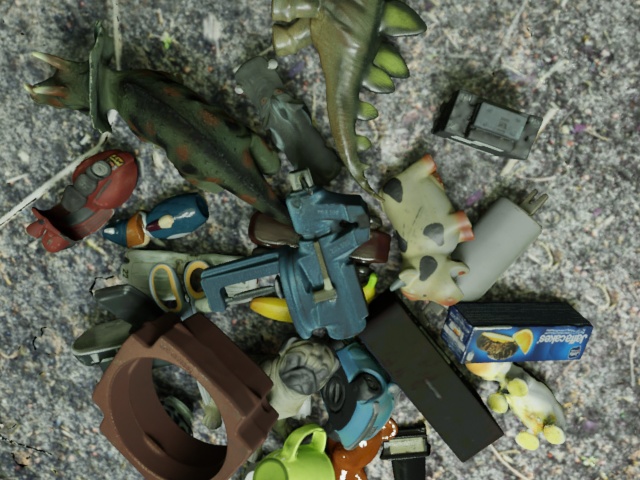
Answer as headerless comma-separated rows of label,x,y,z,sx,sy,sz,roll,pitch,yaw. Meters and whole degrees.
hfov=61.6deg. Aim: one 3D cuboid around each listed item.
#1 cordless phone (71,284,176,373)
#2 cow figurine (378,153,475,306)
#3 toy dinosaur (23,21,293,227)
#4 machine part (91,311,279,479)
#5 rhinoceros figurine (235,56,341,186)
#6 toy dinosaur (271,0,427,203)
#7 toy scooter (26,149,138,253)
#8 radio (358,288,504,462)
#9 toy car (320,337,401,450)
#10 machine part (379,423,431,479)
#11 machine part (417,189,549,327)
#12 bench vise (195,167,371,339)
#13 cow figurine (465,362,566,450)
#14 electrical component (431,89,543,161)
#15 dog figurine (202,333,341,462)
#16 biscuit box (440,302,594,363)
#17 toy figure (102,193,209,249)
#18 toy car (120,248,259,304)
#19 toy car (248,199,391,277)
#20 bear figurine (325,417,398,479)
cordless phone,-0.280,0.115,0.727,0.147,0.184,0.089,-12,62,2
cow figurine,0.136,-0.003,0.716,0.127,0.085,0.195,-28,64,14
toy dinosaur,-0.169,-0.135,0.671,0.405,0.192,0.131,31,97,8
machine part,-0.167,0.205,0.667,0.201,0.087,0.201,42,117,8
rhinoceros figurine,-0.045,-0.153,0.719,0.073,0.112,0.190,-32,101,9
toy dinosaur,0.036,-0.288,0.691,0.199,0.105,0.470,5,93,1
toy scooter,-0.330,-0.050,0.732,0.075,0.135,0.184,42,96,-2
radio,0.145,0.177,0.746,0.073,0.131,0.229,-37,95,6
toy car,0.057,0.208,0.759,0.103,0.162,0.109,13,119,-31
machine part,0.134,0.351,0.819,0.084,0.039,0.138,-9,96,-4
machine part,0.223,0.025,0.749,0.079,0.079,0.243,40,99,-3
bench vise,-0.047,0.033,0.657,0.241,0.129,0.223,-15,117,8
cow figurine,0.281,0.206,0.770,0.068,0.098,0.167,-40,85,34
electrical component,0.215,-0.147,0.697,0.115,0.134,0.058,17,99,-2
dog figurine,-0.075,0.176,0.739,0.172,0.121,0.190,32,114,13
biscuit box,0.270,0.125,0.731,0.203,0.063,0.059,3,115,-19
toy figure,-0.237,-0.023,0.766,0.155,0.064,0.058,-19,76,9
toy car,-0.190,0.052,0.780,0.202,0.056,0.073,3,98,1
toy car,-0.002,-0.002,0.767,0.202,0.053,0.089,9,78,0
bear figurine,0.030,0.341,0.777,0.120,0.132,0.195,22,105,17
